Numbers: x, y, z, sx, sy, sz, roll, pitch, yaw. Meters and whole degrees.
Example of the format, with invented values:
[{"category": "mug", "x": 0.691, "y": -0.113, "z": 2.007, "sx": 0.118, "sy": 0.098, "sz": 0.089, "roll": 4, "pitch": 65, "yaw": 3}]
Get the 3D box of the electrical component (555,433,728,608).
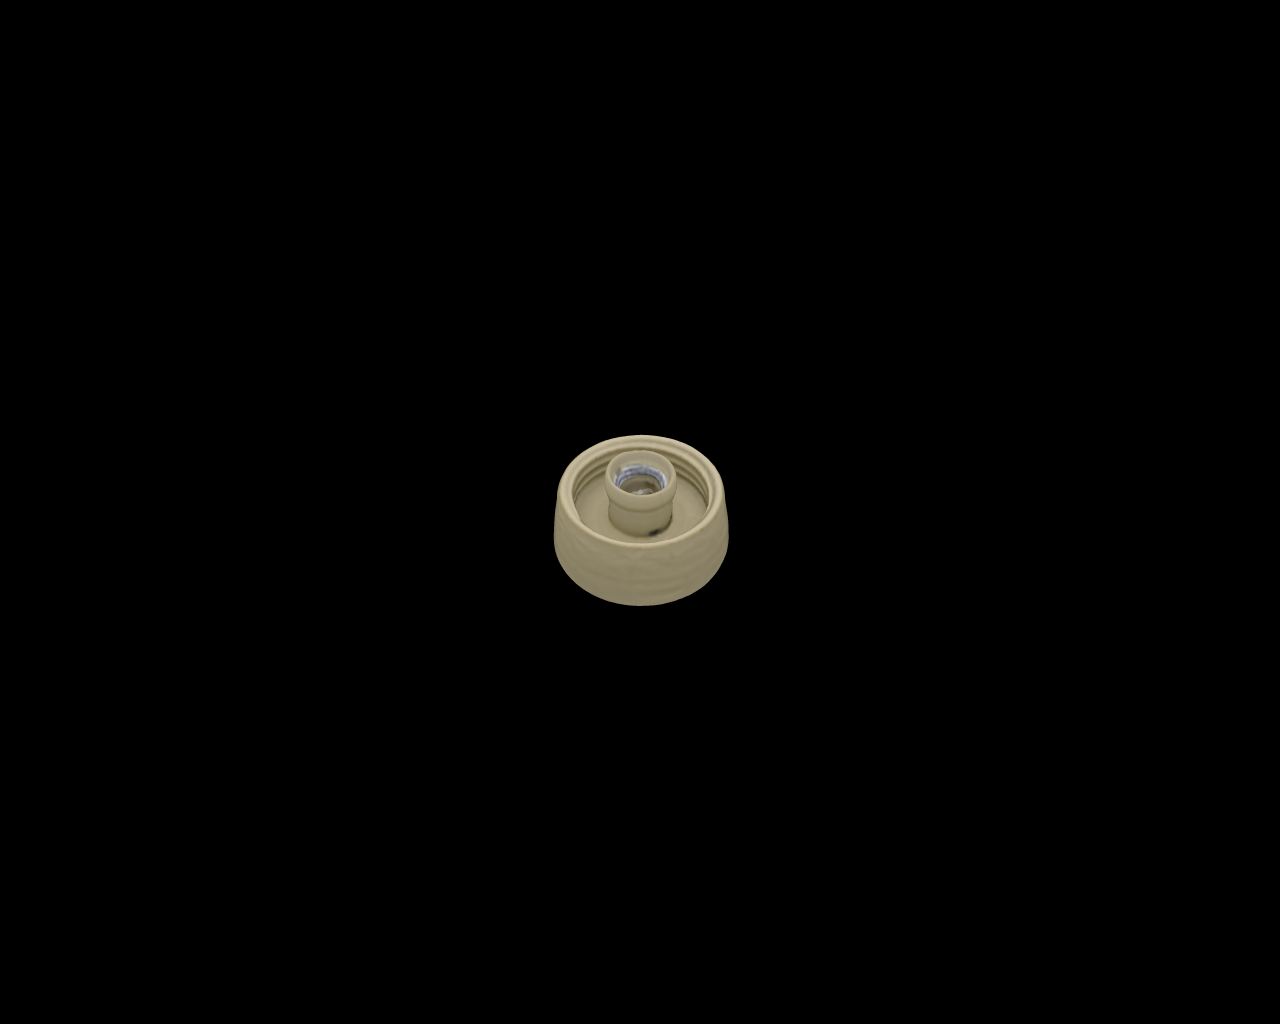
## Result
[{"category": "electrical component", "x": 0.001, "y": -0.003, "z": 0.650, "sx": 0.108, "sy": 0.108, "sz": 0.060, "roll": 0, "pitch": -45, "yaw": 0}]
